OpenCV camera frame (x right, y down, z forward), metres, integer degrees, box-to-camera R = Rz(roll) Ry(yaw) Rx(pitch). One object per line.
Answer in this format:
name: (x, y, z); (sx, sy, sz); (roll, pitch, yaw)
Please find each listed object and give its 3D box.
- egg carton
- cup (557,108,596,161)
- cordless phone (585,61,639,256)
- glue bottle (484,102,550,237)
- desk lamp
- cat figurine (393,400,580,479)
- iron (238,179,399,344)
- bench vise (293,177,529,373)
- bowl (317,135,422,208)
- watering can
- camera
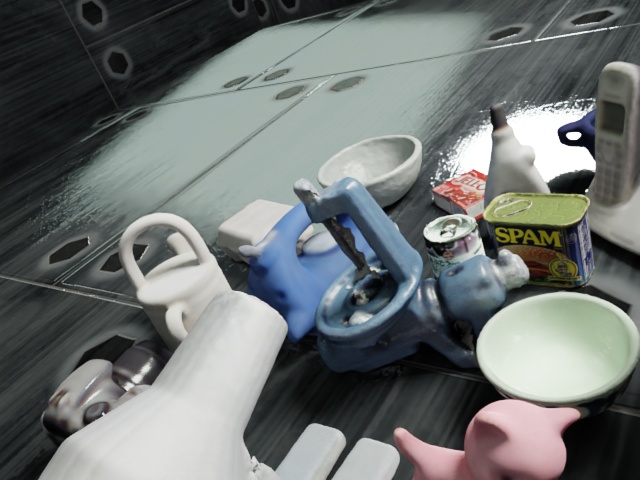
egg carton: (-0.082, -0.006, 0.853); (0.107, 0.069, 0.149); (-39, 32, -29)
cup: (0.355, -0.108, 0.697); (0.117, 0.095, 0.092); (-2, 34, 32)
cordless phone: (0.327, -0.079, 0.569); (0.094, 0.185, 0.147); (-27, 29, -9)
glue bottle: (0.218, -0.075, 0.653); (0.078, 0.173, 0.037); (-12, 30, 18)
desk lamp: (-0.057, 0.155, 0.400); (0.117, 0.214, 0.204); (2, 36, 38)
cat figurine: (0.112, 0.150, 0.393); (0.127, 0.118, 0.067); (-6, 32, 28)
iron: (0.006, 0.003, 0.699); (0.118, 0.142, 0.259); (7, 39, 42)
bench vise: (0.074, 0.021, 0.536); (0.207, 0.220, 0.121); (-21, 28, 2)
bowl: (0.084, -0.094, 0.885); (0.167, 0.075, 0.167); (-17, 28, 10)
watering can: (-0.165, 0.053, 0.675); (0.101, 0.194, 0.172); (-31, 29, -17)
camera: (-0.203, 0.167, 0.603); (0.142, 0.101, 0.137); (-2, 34, 32)
